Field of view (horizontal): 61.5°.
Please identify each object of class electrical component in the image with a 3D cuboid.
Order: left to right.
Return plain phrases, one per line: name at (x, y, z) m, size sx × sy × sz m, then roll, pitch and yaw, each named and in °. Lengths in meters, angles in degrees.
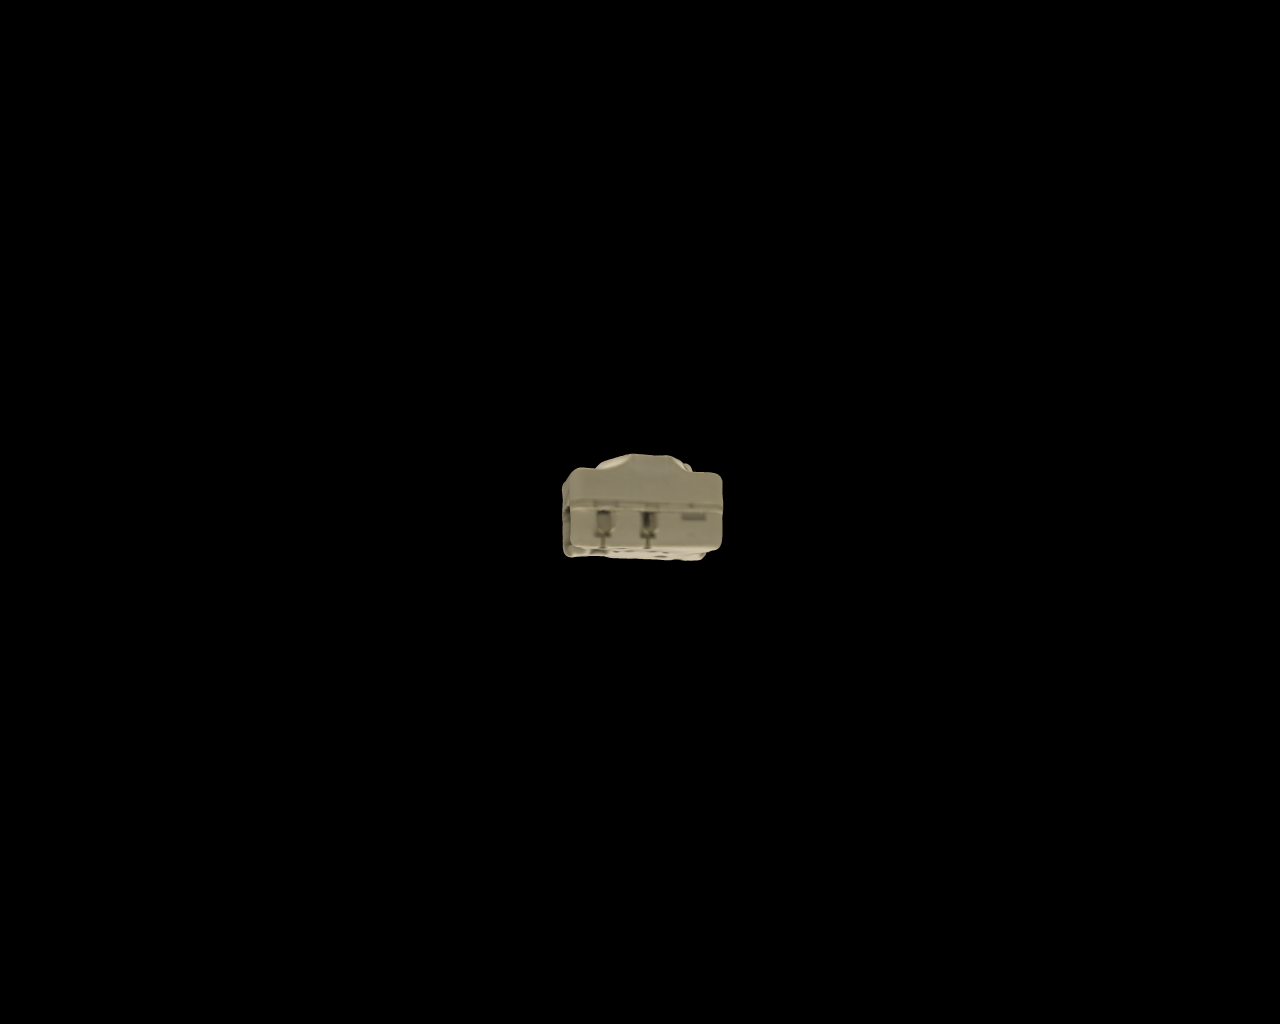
electrical component at (0.001, -0.003, 0.650) m, size 0.089 × 0.055 × 0.050 m, roll 2°, pitch -11°, yaw -12°
